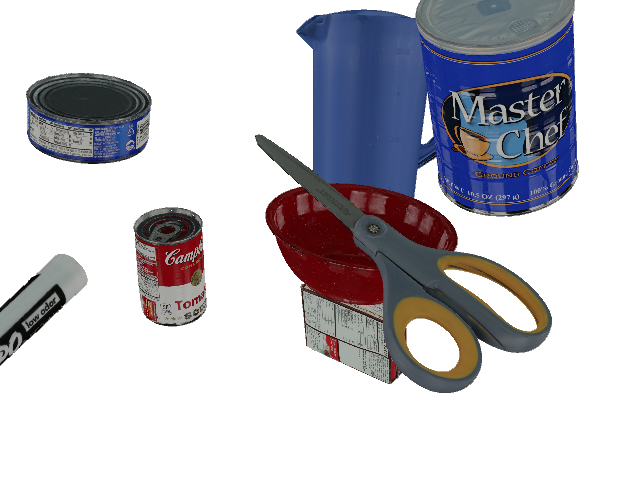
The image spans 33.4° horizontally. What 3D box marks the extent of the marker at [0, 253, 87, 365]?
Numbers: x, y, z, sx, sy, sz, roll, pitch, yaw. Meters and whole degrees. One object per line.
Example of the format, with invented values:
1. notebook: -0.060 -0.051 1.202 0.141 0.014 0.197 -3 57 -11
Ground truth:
1. marker: -0.142 0.048 0.441 0.020 0.020 0.121 0 36 39

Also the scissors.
1. scissors: 0.024 0.012 0.570 0.202 0.016 0.096 28 52 16

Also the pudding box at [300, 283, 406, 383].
1. pudding box: 0.035 0.090 1.116 0.114 0.090 0.039 20 44 27

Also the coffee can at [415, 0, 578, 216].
1. coffee can: 0.125 -0.102 0.738 0.103 0.140 0.103 -8 41 7

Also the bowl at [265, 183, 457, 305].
1. bowl: 0.031 0.009 0.898 0.162 0.055 0.162 6 26 -3

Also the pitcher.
1. pitcher: 0.062 -0.125 1.158 0.149 0.243 0.144 9 12 28

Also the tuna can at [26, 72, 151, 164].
1. tuna can: -0.163 -0.086 0.751 0.086 0.034 0.086 7 29 -4

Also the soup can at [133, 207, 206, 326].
1. soup can: -0.151 0.027 1.078 0.068 0.102 0.068 0 32 0
